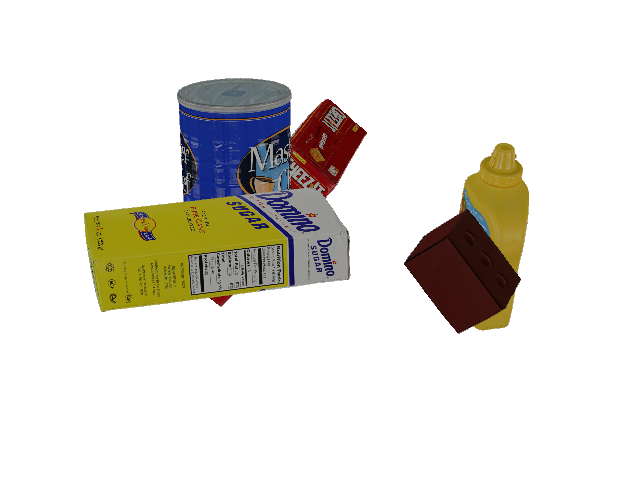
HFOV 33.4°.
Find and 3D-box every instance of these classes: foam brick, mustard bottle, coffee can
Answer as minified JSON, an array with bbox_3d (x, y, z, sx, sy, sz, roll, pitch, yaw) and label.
[{"bbox_3d":[0.117,0.026,0.876,0.051,0.078,0.052,-33,9,36],"label":"foam brick"},{"bbox_3d":[0.170,-0.011,1.066,0.058,0.192,0.096,-5,36,-11],"label":"mustard bottle"},{"bbox_3d":[-0.077,-0.069,0.983,0.103,0.140,0.103,0,22,0],"label":"coffee can"}]

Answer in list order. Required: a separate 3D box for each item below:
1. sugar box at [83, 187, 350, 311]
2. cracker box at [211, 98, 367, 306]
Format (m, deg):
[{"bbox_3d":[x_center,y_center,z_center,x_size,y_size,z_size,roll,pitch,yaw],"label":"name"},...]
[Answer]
[{"bbox_3d":[-0.075,0.003,0.760,0.176,0.048,0.093,-10,25,-12],"label":"sugar box"},{"bbox_3d":[-0.054,-0.046,1.213,0.214,0.072,0.164,-46,8,28],"label":"cracker box"}]
